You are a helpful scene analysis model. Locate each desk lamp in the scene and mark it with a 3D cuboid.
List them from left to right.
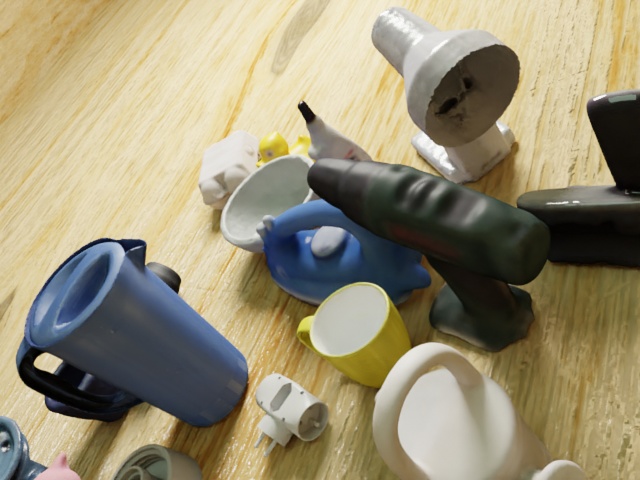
[{"bbox_3d":[0.146,-0.165,0.670,0.118,0.214,0.202,-38,38,3],"label":"desk lamp"}]

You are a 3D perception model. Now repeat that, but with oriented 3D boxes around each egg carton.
[{"bbox_3d":[-0.151,-0.122,0.989,0.107,0.070,0.150,-25,41,19],"label":"egg carton"}]

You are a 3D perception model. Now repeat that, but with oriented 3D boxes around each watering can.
[{"bbox_3d":[0.106,0.146,0.418,0.172,0.195,0.101,-7,49,35],"label":"watering can"}]

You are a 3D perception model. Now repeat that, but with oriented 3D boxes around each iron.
[{"bbox_3d":[0.006,0.002,0.682,0.257,0.142,0.119,-7,49,35],"label":"iron"}]

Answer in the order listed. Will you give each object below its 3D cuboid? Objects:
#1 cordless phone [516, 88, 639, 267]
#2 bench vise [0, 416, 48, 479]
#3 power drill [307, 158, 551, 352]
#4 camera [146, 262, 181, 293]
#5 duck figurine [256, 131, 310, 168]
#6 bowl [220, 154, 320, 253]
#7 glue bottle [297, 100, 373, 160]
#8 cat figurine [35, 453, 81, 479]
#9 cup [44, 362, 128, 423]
[{"bbox_3d":[0.244,-0.063,0.513,0.147,0.186,0.094,-3,52,38],"label":"cordless phone"},{"bbox_3d":[-0.478,0.287,0.742,0.207,0.220,0.121,-19,43,25],"label":"bench vise"},{"bbox_3d":[0.110,0.012,0.533,0.228,0.209,0.076,17,65,47],"label":"power drill"},{"bbox_3d":[-0.256,0.097,0.839,0.142,0.101,0.137,-3,52,38],"label":"camera"},{"bbox_3d":[-0.058,-0.136,0.913,0.105,0.086,0.077,-49,39,-11],"label":"duck figurine"},{"bbox_3d":[-0.057,-0.040,0.829,0.167,0.075,0.167,-22,42,22],"label":"bowl"},{"bbox_3d":[0.018,-0.117,0.762,0.037,0.174,0.078,14,63,46],"label":"glue bottle"},{"bbox_3d":[-0.309,0.319,0.655,0.067,0.118,0.128,17,65,47],"label":"cat figurine"},{"bbox_3d":[-0.306,0.198,0.788,0.091,0.095,0.117,-23,41,20],"label":"cup"}]
